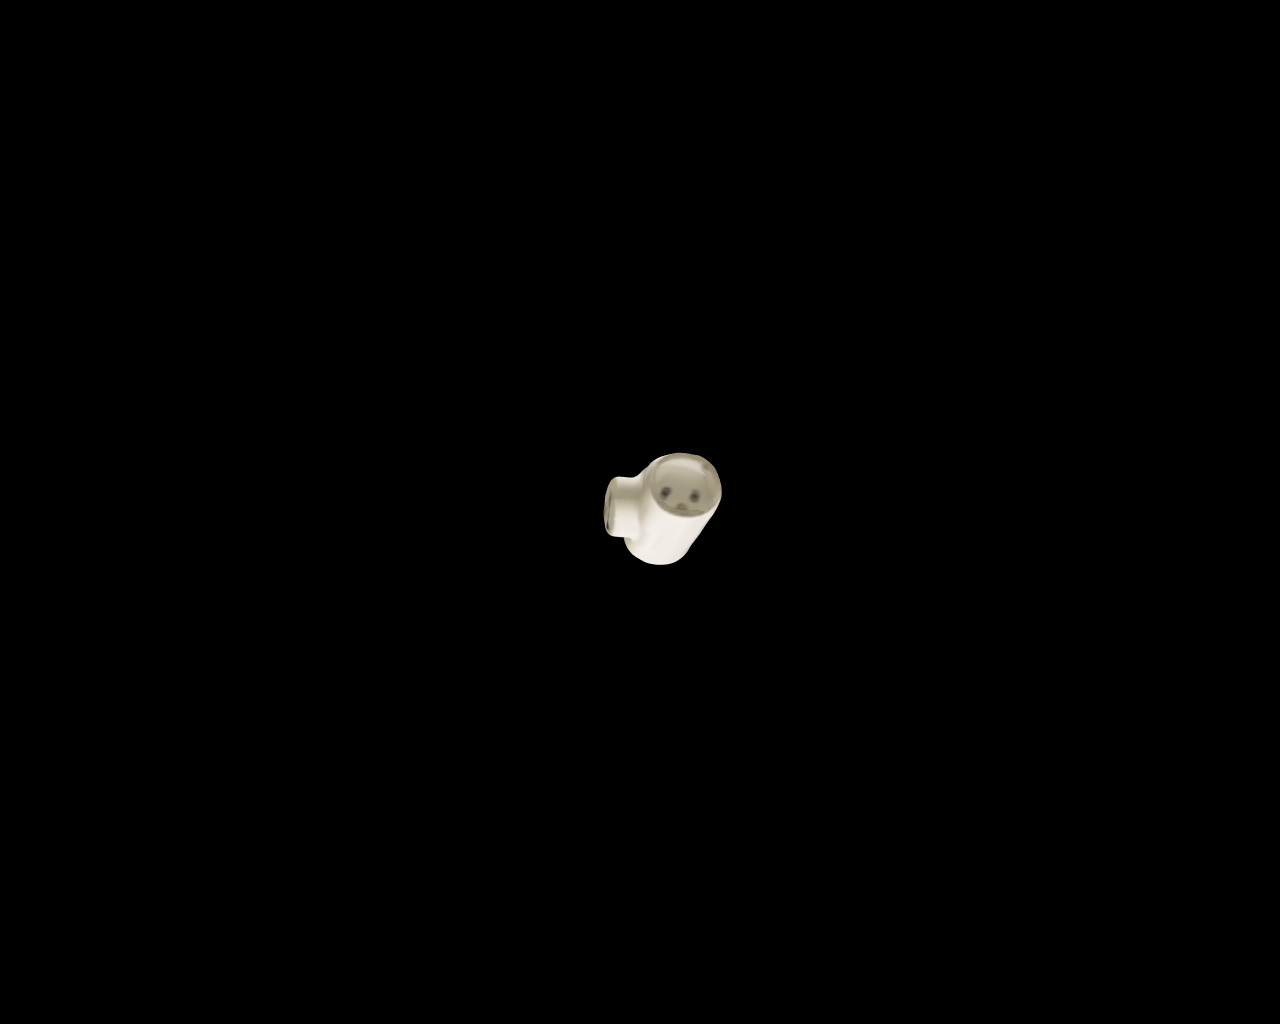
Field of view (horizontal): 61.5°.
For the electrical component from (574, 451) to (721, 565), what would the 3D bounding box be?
[{"bbox_3d":[0.001,-0.003,0.650,0.079,0.043,0.077,5,-24,-10],"label":"electrical component"}]
